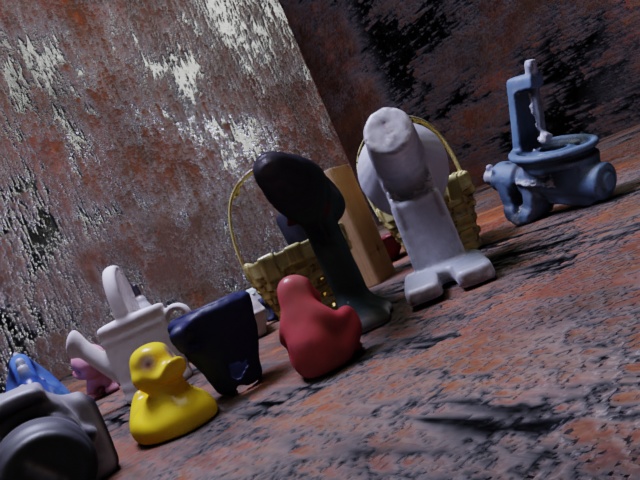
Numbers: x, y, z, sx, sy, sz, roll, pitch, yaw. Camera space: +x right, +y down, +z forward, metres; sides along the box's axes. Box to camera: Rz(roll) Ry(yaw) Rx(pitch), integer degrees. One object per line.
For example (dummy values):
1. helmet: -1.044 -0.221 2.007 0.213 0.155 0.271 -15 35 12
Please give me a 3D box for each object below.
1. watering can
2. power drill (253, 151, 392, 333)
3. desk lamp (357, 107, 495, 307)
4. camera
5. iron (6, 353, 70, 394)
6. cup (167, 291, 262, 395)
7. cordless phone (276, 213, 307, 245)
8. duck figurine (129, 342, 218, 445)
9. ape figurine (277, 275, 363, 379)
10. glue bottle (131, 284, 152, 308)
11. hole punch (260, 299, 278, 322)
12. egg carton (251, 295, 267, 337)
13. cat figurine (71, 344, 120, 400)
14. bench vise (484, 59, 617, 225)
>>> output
1. watering can: -0.276 0.131 0.829 0.173 0.194 0.100 -24 1 -27
2. power drill: 0.006 0.002 0.644 0.075 0.208 0.230 -24 1 10
3. desk lamp: 0.116 -0.049 0.684 0.118 0.213 0.203 -24 1 9
4. camera: -0.229 0.168 0.430 0.143 0.101 0.136 -24 1 -31
5. iron: -0.511 0.261 1.014 0.119 0.141 0.257 -24 1 -31
6. cup: -0.104 0.113 0.588 0.091 0.095 0.118 -23 1 19
7. cordless phone: -0.060 0.037 1.193 0.147 0.185 0.094 -23 1 33
8. duck figurine: -0.153 0.140 0.546 0.104 0.086 0.078 -23 1 43
9. ape figurine: -0.009 0.074 0.523 0.077 0.092 0.076 -23 1 32
10. glue bottle: -0.349 0.170 1.180 0.037 0.173 0.078 -25 1 -39
11. hole punch: -0.054 0.087 1.043 0.109 0.091 0.100 -25 1 -44
12. egg carton: -0.144 0.140 0.970 0.107 0.069 0.150 -24 1 -13
13. cat figurine: -0.421 0.234 1.067 0.067 0.118 0.127 -24 1 -10
14. bench vise: 0.301 -0.137 0.842 0.122 0.220 0.207 -25 1 -43
